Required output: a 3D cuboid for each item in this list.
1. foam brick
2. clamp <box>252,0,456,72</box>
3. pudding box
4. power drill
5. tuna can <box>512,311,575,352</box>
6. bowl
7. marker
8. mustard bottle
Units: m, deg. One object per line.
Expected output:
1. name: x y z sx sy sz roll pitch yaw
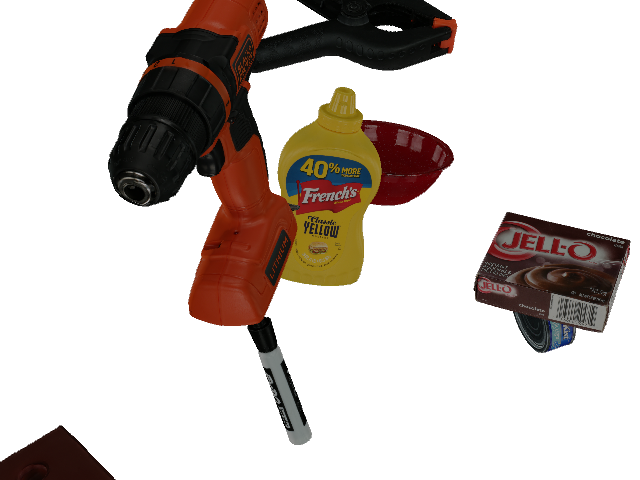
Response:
1. foam brick: -0.116 0.135 0.490 0.052 0.051 0.078 -31 43 -30
2. clamp: 0.020 -0.179 0.845 0.171 0.120 0.039 2 -28 -4
3. pudding box: 0.199 0.026 0.913 0.114 0.039 0.090 16 45 18
4. power drill: -0.063 -0.037 0.641 0.057 0.188 0.184 7 45 15
5. tuna can: 0.240 0.078 1.158 0.033 0.086 0.086 -18 4 -12
6. bowl: 0.066 -0.083 1.204 0.162 0.055 0.162 6 27 -3
7. marker: -0.031 0.108 0.827 0.020 0.121 0.020 -13 29 7
8. mustard bottle: 0.006 -0.052 0.999 0.096 0.192 0.058 9 28 -5
